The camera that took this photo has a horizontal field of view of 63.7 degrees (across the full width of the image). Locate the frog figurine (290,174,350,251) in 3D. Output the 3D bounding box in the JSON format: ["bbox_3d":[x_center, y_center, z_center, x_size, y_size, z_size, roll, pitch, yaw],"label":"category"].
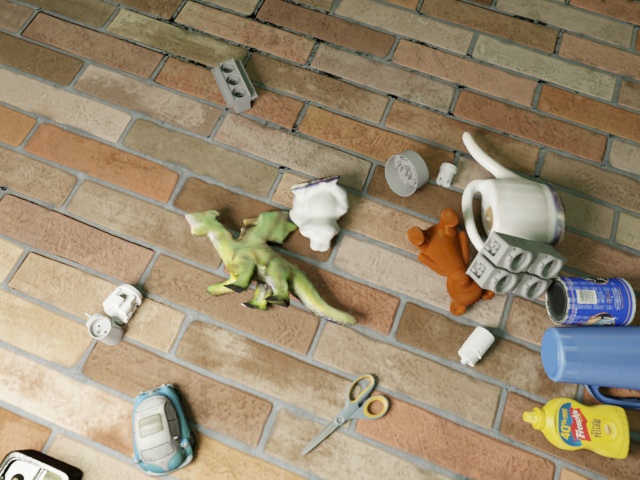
[{"bbox_3d":[0.004,-0.058,1.160,0.138,0.123,0.158,-15,98,-20],"label":"frog figurine"}]

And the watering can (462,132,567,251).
[{"bbox_3d":[0.436,-0.104,1.183,0.224,0.102,0.355,4,63,-2],"label":"watering can"}]

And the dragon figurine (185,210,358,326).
[{"bbox_3d":[-0.100,0.032,1.115,0.410,0.119,0.248,16,59,-5],"label":"dragon figurine"}]
